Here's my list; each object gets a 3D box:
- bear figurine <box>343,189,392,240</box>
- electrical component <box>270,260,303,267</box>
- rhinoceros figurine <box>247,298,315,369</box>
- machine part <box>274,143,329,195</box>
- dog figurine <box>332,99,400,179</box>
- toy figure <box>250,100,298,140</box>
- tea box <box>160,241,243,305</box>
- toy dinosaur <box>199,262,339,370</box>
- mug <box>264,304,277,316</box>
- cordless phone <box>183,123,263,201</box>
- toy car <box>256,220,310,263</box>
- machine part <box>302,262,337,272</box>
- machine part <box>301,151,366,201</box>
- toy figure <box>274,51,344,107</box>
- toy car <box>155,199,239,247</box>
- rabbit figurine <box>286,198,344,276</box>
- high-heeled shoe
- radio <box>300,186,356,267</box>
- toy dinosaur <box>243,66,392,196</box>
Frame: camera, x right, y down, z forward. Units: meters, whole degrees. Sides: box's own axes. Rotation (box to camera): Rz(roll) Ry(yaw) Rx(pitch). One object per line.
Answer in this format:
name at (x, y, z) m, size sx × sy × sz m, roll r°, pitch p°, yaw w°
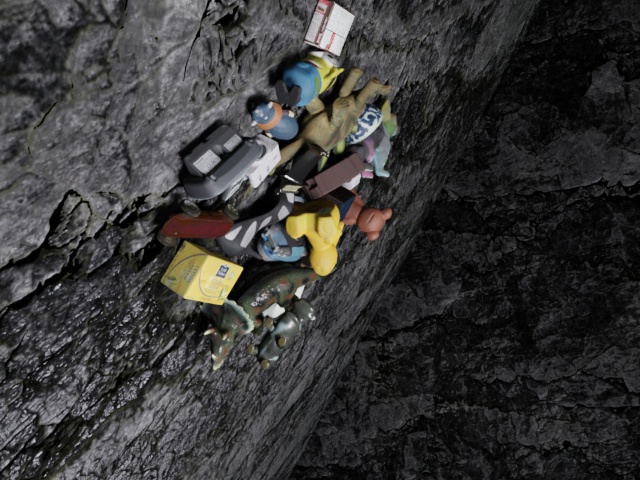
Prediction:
bear figurine at (0.115, -0.076, 1.594) m, size 0.120 × 0.196 × 0.132 m, roll -63°, pitch 162°, yaw -2°
electrical component at (-0.088, 0.065, 1.453) m, size 0.047 × 0.075 × 0.119 m, roll -64°, pitch 176°, yaw 12°
rhinoceros figurine at (-0.084, 0.218, 1.251) m, size 0.190 × 0.073 × 0.112 m, roll -52°, pitch 155°, yaw 8°
machine part at (-0.038, -0.148, 1.153) m, size 0.084 × 0.039 × 0.139 m, roll -1°, pitch 140°, yaw -49°
dog figurine at (0.132, -0.284, 1.476) m, size 0.191 × 0.108 × 0.219 m, roll 12°, pitch 82°, yaw -28°
toy figure at (-0.094, -0.234, 1.039) m, size 0.154 × 0.058 × 0.064 m, roll 17°, pitch 95°, yaw -66°
tea box at (-0.236, 0.070, 1.094) m, size 0.098 × 0.068 × 0.169 m, roll -60°, pitch 160°, yaw -1°
toy dinosaur at (-0.123, 0.127, 1.273) m, size 0.405 × 0.131 × 0.192 m, roll -38°, pitch 163°, yaw -16°
mug at (-0.149, 0.158, 1.433) m, size 0.107 × 0.081 × 0.109 m, roll -61°, pitch 169°, yaw 29°
cordless phone at (-0.184, -0.106, 0.976) m, size 0.146 × 0.089 × 0.184 m, roll -50°, pitch 176°, yaw -29°
toy car at (-0.100, 0.014, 1.312) m, size 0.103 × 0.109 × 0.161 m, roll -32°, pitch 172°, yaw 25°
machine part at (-0.008, 0.070, 1.674) m, size 0.079 × 0.079 × 0.243 m, roll -63°, pitch 162°, yaw 7°
machine part at (0.028, -0.158, 1.330) m, size 0.179 × 0.056 × 0.179 m, roll -30°, pitch -171°, yaw 5°
toy figure at (-0.028, -0.313, 1.055) m, size 0.089 × 0.082 × 0.180 m, roll -39°, pitch -169°, yaw 46°
toy car at (-0.227, -0.032, 0.993) m, size 0.089 × 0.053 × 0.202 m, roll -44°, pitch 164°, yaw 17°
rabbit figurine at (-0.003, -0.004, 1.290) m, size 0.162 × 0.122 × 0.173 m, roll -66°, pitch 148°, yaw -66°
high-heeled shoe at (-0.144, -0.070, 1.176) m, size 0.145 × 0.086 × 0.248 m, roll 38°, pitch 61°, yaw -41°
radio at (0.011, -0.045, 1.509) m, size 0.229 × 0.073 × 0.131 m, roll -61°, pitch 170°, yaw 29°
toy dinosaur at (0.007, -0.250, 1.210) m, size 0.471 × 0.105 × 0.198 m, roll -34°, pitch 154°, yaw -32°
